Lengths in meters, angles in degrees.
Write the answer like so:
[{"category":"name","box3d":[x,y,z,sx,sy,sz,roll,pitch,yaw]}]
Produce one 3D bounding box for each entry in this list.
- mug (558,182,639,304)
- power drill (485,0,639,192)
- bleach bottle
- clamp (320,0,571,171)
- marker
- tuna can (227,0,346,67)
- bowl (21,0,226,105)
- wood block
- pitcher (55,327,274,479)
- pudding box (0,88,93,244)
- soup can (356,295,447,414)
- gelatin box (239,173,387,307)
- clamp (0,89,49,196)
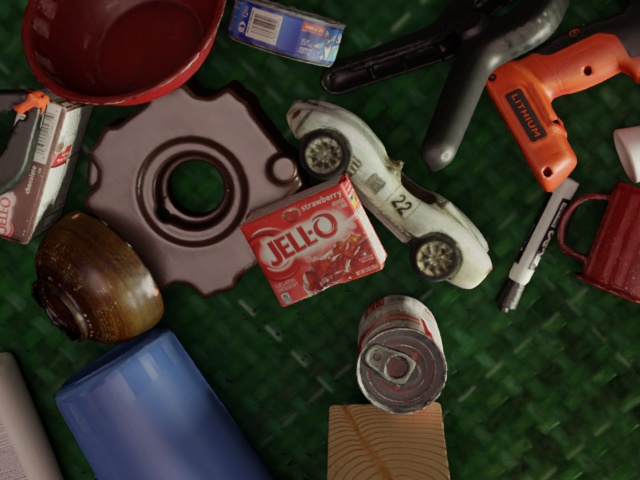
[{"category":"mug","box3d":[0.244,0.001,0.828,0.117,0.093,0.081,21,98,18]},{"category":"power drill","box3d":[0.231,-0.113,0.790,0.188,0.057,0.184,-30,73,8]},{"category":"bleach bottle","box3d":[-0.266,0.227,0.912,0.102,0.068,0.251,-15,104,7]},{"category":"clamp","box3d":[0.114,-0.142,0.783,0.210,0.165,0.036,-36,131,1]},{"category":"marker","box3d":[0.174,0.004,0.863,0.020,0.020,0.121,24,102,-3]},{"category":"tuna can","box3d":[-0.026,-0.158,0.803,0.086,0.086,0.034,17,104,-1]},{"category":"bowl","box3d":[-0.139,-0.160,0.802,0.162,0.055,0.162,-6,66,14]},{"category":"wood block","box3d":[0.054,0.238,0.849,0.090,0.091,0.206,-2,123,3]},{"category":"pitcher","box3d":[-0.117,0.202,0.871,0.149,0.145,0.243,-33,96,-19]},{"category":"pudding box","box3d":[-0.217,-0.060,0.832,0.039,0.090,0.113,20,102,-3]},{"category":"soup can","box3d":[0.063,0.087,0.844,0.068,0.102,0.068,1,102,2]},{"category":"gelatin box","box3d":[-0.005,0.001,0.799,0.089,0.030,0.073,-22,106,19]},{"category":"clamp","box3d":[-0.274,-0.059,0.768,0.171,0.039,0.120,-45,108,7]}]
